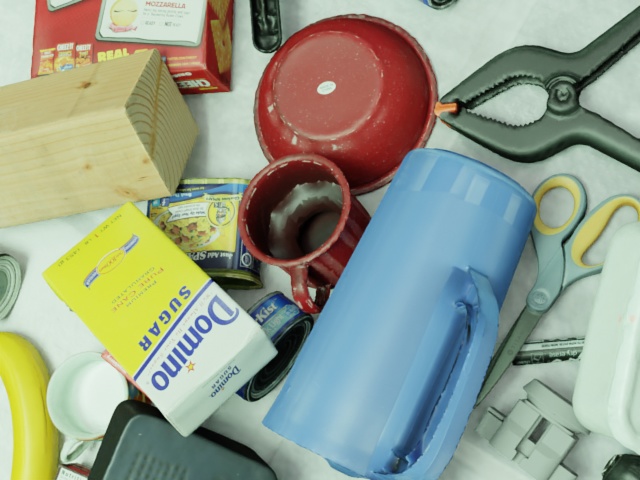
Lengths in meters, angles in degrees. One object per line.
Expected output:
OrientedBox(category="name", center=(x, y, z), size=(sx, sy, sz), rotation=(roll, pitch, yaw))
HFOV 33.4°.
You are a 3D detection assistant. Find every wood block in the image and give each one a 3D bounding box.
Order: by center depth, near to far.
OrientedBox(category="wood block", center=(-0.220, -0.080, 0.889), size=(0.206, 0.090, 0.090), rotation=(-9, 39, 21))

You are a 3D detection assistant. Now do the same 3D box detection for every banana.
OrientedBox(category="banana", center=(-0.253, 0.159, 0.910), size=(0.070, 0.037, 0.198), rotation=(-25, 71, 29))

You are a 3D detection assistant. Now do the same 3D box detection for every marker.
OrientedBox(category="marker", center=(0.190, 0.082, 0.802), size=(0.121, 0.020, 0.020), rotation=(-7, 77, 15))

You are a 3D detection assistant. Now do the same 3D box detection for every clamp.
OrientedBox(category="clamp", center=(0.196, -0.100, 0.827), size=(0.210, 0.036, 0.164), rotation=(-11, 77, 16))
OrientedBox(category="clamp", center=(-0.050, -0.239, 0.896), size=(0.039, 0.120, 0.171), rotation=(0, 37, 2))

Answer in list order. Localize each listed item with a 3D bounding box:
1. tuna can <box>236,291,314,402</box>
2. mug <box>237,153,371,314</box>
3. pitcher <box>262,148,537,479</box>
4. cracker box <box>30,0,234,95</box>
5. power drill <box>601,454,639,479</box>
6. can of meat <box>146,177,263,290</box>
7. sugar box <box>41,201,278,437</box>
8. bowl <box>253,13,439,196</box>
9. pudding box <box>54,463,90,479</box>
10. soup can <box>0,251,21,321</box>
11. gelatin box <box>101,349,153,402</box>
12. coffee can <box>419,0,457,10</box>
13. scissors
OrientedBox(category="tuna can", center=(-0.043, 0.084, 0.835), size=(0.034, 0.086, 0.086), rotation=(35, 90, 18))
OrientedBox(category="mug", center=(-0.005, 0.001, 0.833), size=(0.093, 0.081, 0.117), rotation=(-11, 66, 20))
OrientedBox(category="pitcher", center=(0.071, 0.060, 0.780), size=(0.149, 0.145, 0.243), rotation=(23, 83, 22))
OrientedBox(category="cracker box", center=(-0.160, -0.233, 0.940), size=(0.164, 0.072, 0.213), rotation=(-2, 78, 15))
OrientedBox(category="power drill", center=(0.231, 0.267, 0.733), size=(0.184, 0.057, 0.187), rotation=(39, 91, 19))
OrientedBox(category="can of meat", center=(-0.096, -0.005, 0.883), size=(0.102, 0.057, 0.084), rotation=(0, 78, 16))
OrientedBox(category="sugar box", center=(-0.122, 0.054, 0.796), size=(0.093, 0.048, 0.176), rotation=(-43, 53, -12))
OrientedBox(category="bowl", center=(0.013, -0.119, 0.875), size=(0.162, 0.055, 0.162), rotation=(-3, 79, 16))
OrientedBox(category="pudding box", center=(-0.187, 0.249, 0.869), size=(0.090, 0.039, 0.113), rotation=(19, 83, 18))
OrientedBox(category="soup can", center=(-0.324, 0.030, 0.937), size=(0.102, 0.068, 0.068), rotation=(18, 85, 18))
OrientedBox(category="gelatin box", center=(-0.124, 0.108, 0.851), size=(0.073, 0.089, 0.030), rotation=(37, 90, 19))
OrientedBox(category="coffee can", center=(0.062, -0.264, 0.864), size=(0.140, 0.102, 0.103), rotation=(34, 90, 19))
OrientedBox(category="scissors", center=(0.159, 0.028, 0.813), size=(0.201, 0.016, 0.096), rotation=(-41, 66, -2))
